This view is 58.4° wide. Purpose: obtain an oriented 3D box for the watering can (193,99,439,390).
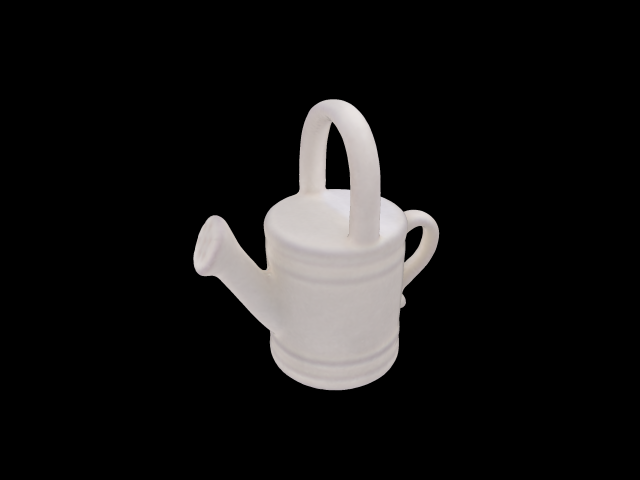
[{"bbox_3d":[0.005,0.002,0.398,0.173,0.194,0.100,-25,38,-37],"label":"watering can"}]
